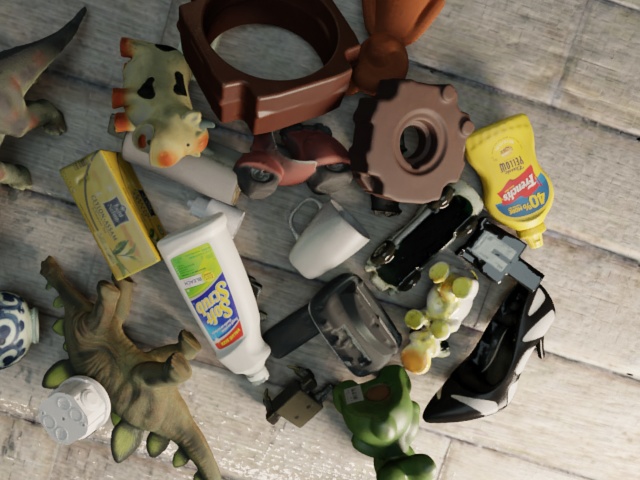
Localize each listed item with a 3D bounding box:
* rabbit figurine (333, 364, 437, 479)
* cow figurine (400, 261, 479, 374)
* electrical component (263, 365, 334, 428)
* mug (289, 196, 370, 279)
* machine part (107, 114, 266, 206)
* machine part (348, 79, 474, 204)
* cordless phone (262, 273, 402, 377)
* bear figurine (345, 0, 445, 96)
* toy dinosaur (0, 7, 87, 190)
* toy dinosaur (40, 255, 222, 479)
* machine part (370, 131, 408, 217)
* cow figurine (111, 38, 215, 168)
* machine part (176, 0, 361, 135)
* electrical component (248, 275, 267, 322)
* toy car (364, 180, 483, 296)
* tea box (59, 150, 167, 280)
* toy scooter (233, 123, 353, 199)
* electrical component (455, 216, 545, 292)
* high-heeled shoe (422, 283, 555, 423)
[{"bbox_3d":[0.110,0.294,0.786,0.121,0.159,0.170,-22,111,-8],"label":"rabbit figurine"},{"bbox_3d":[0.176,0.116,0.792,0.068,0.098,0.167,31,102,30],"label":"cow figurine"},{"bbox_3d":[-0.038,0.240,0.821,0.078,0.045,0.102,38,98,-33],"label":"electrical component"},{"bbox_3d":[-0.002,-0.002,0.777,0.109,0.081,0.107,42,101,-5],"label":"mug"},{"bbox_3d":[-0.187,-0.114,0.764,0.243,0.079,0.079,22,95,-3],"label":"machine part"},{"bbox_3d":[0.124,-0.132,0.729,0.179,0.056,0.179,-7,106,-23],"label":"machine part"},{"bbox_3d":[0.014,0.151,0.803,0.184,0.089,0.146,-34,96,14],"label":"cordless phone"},{"bbox_3d":[0.092,-0.291,0.726,0.120,0.132,0.195,20,90,10],"label":"bear figurine"},{"bbox_3d":[-0.443,-0.150,0.702,0.131,0.192,0.404,24,96,-5],"label":"toy dinosaur"},{"bbox_3d":[-0.268,0.212,0.789,0.198,0.105,0.471,-44,85,11],"label":"toy dinosaur"},{"bbox_3d":[0.093,-0.102,0.789,0.084,0.039,0.138,-7,94,-8],"label":"machine part"},{"bbox_3d":[-0.203,-0.174,0.702,0.127,0.085,0.195,-1,57,-12],"label":"cow figurine"},{"bbox_3d":[-0.067,-0.248,0.701,0.201,0.087,0.201,-24,73,-19],"label":"machine part"},{"bbox_3d":[-0.116,0.084,0.813,0.094,0.021,0.063,28,94,-3],"label":"electrical component"},{"bbox_3d":[0.152,-0.003,0.790,0.202,0.056,0.073,-44,101,5],"label":"toy car"},{"bbox_3d":[-0.282,-0.037,0.761,0.068,0.098,0.169,-27,97,3],"label":"tea box"},{"bbox_3d":[-0.042,-0.129,0.749,0.184,0.075,0.135,-8,71,-32],"label":"toy scooter"},{"bbox_3d":[0.267,0.025,0.785,0.119,0.048,0.075,33,95,9],"label":"electrical component"},{"bbox_3d":[0.243,0.161,0.784,0.249,0.086,0.145,-27,113,-14],"label":"high-heeled shoe"}]
